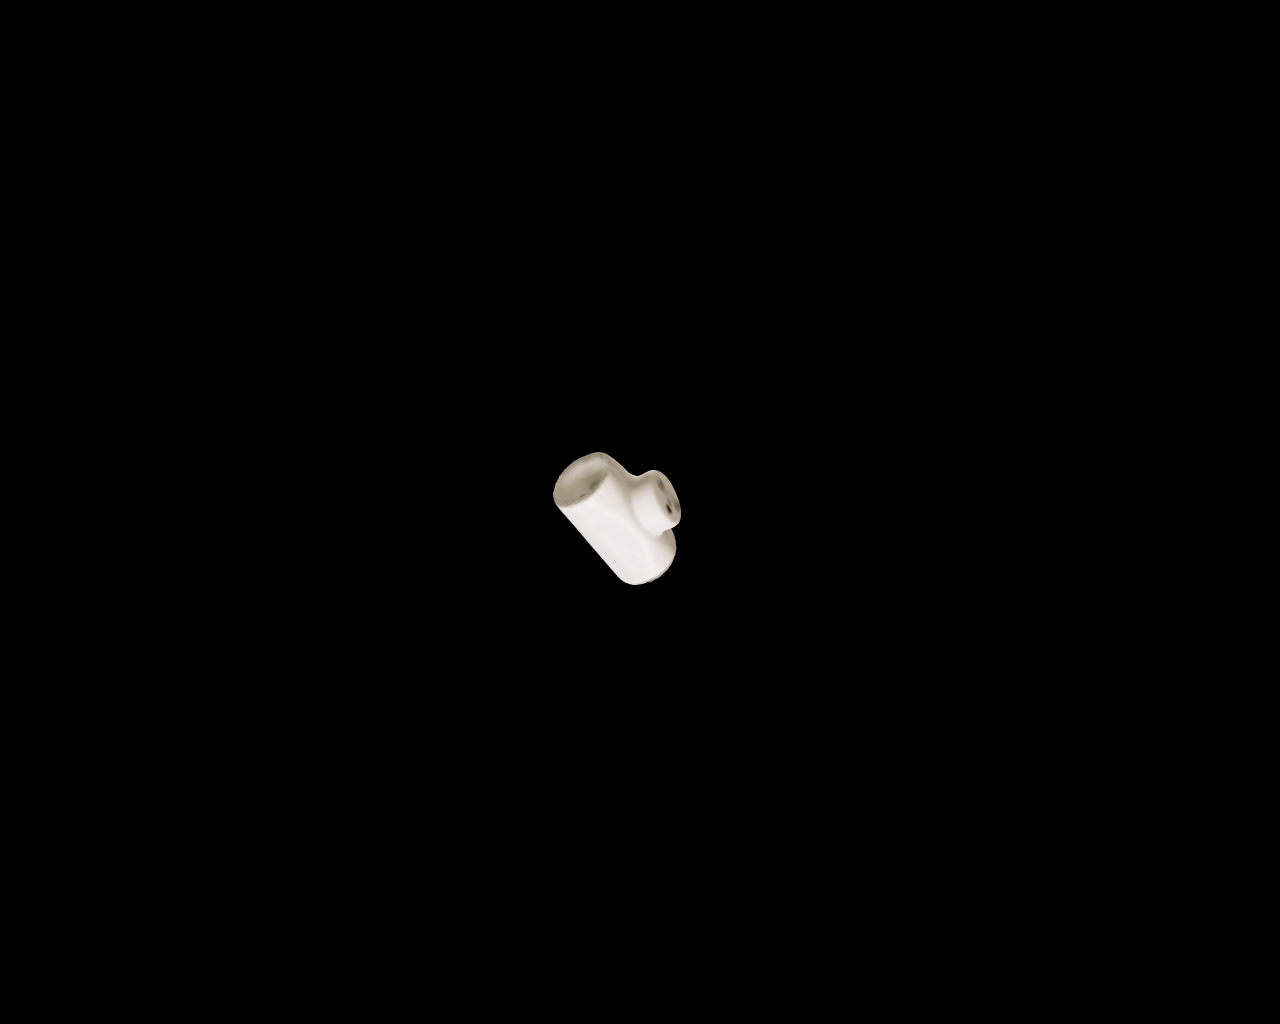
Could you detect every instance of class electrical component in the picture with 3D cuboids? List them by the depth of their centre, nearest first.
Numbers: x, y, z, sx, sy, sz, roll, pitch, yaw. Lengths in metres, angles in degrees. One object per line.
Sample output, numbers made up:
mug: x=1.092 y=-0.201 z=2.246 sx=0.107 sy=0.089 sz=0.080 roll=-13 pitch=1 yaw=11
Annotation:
electrical component: x=0.001 y=-0.003 z=0.650 sx=0.079 sy=0.044 sz=0.077 roll=-25 pitch=-54 yaw=20
